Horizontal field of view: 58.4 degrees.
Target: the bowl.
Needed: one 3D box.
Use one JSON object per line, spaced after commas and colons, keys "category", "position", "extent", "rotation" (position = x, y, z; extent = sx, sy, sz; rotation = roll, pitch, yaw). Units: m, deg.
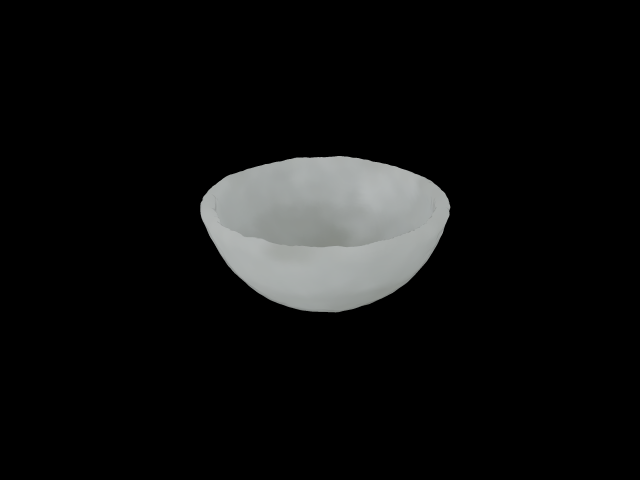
{"category": "bowl", "position": [0.004, 0.001, 0.400], "extent": [0.167, 0.075, 0.167], "rotation": [0, 27, 0]}
